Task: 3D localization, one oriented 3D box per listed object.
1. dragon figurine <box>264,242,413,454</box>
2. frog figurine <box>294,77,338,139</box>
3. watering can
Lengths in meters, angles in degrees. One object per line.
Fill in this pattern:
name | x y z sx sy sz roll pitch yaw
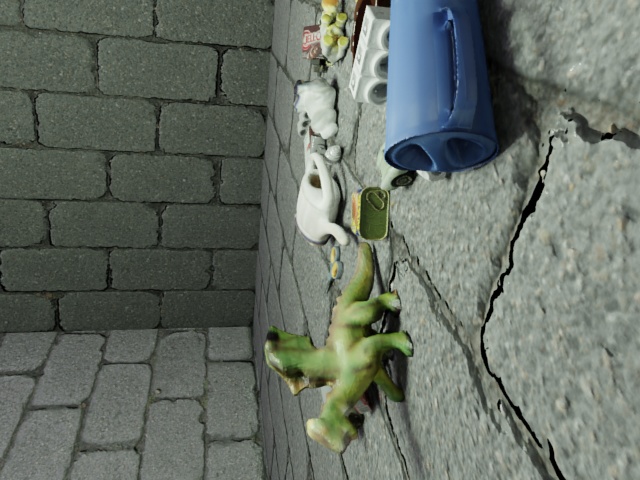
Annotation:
dragon figurine | 0.022 0.172 0.917 0.119 0.243 0.420 96 166 -46
frog figurine | 0.009 -0.360 1.409 0.161 0.124 0.134 45 137 20
watering can | 0.004 -0.067 1.332 0.219 0.104 0.356 103 159 -47
